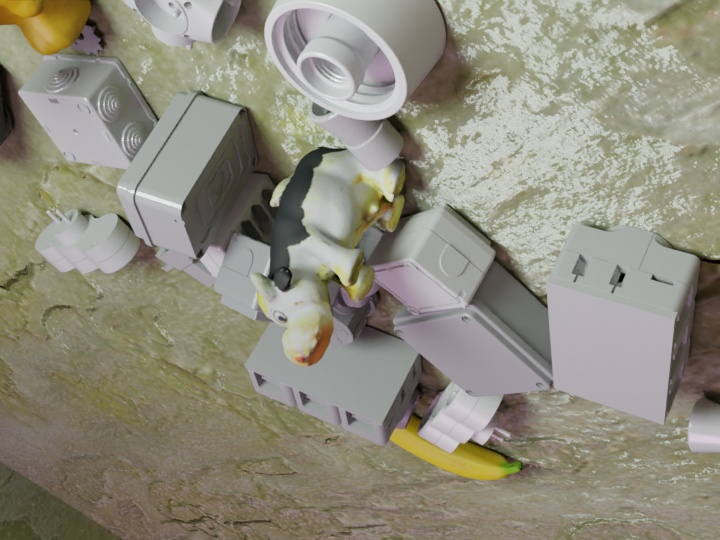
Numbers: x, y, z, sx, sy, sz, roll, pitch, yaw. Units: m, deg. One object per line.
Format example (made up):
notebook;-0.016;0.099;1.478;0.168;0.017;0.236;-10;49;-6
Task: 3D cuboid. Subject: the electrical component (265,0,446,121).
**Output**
electrical component;-0.008;-0.140;0.668;0.108;0.060;0.108;23;153;13

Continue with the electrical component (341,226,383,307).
electrical component;0.000;0.000;0.921;0.043;0.043;0.081;26;153;8

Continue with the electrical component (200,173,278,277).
electrical component;-0.117;-0.040;0.923;0.076;0.083;0.047;9;147;35

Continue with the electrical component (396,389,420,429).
electrical component;0.030;0.135;1.117;0.055;0.048;0.066;23;176;8

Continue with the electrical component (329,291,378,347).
electrical component;-0.028;0.030;0.992;0.080;0.051;0.080;23;152;13

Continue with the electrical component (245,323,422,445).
electrical component;-0.024;0.100;1.065;0.150;0.089;0.061;21;152;18

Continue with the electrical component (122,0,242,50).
electrical component;-0.125;-0.179;0.734;0.077;0.044;0.079;27;153;5

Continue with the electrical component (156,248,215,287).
electrical component;-0.156;-0.017;1.046;0.064;0.042;0.081;37;153;-17

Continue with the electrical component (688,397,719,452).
electrical component;0.294;0.127;0.850;0.055;0.045;0.045;8;146;36

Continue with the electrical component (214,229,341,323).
electrical component;-0.062;0.013;0.879;0.096;0.061;0.062;19;-178;-43

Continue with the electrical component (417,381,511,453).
electrical component;0.112;0.146;1.052;0.074;0.052;0.138;30;153;-1

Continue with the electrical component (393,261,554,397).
electrical component;0.102;0.051;0.894;0.109;0.056;0.109;41;151;-21

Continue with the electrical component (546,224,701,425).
electrical component;0.191;0.038;0.780;0.089;0.061;0.150;17;151;23

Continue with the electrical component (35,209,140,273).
electrical component;-0.302;-0.039;1.141;0.138;0.052;0.073;1;141;43

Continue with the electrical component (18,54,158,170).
electrical component;-0.228;-0.132;0.910;0.100;0.048;0.099;10;146;32

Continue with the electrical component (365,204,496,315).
electrical component;0.052;-0.008;0.846;0.062;0.061;0.096;38;159;-18

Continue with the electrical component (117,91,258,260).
electrical component;-0.134;-0.076;0.847;0.057;0.113;0.078;18;151;16

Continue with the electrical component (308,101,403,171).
electrical component;0.000;-0.100;0.753;0.044;0.044;0.065;0;145;45
